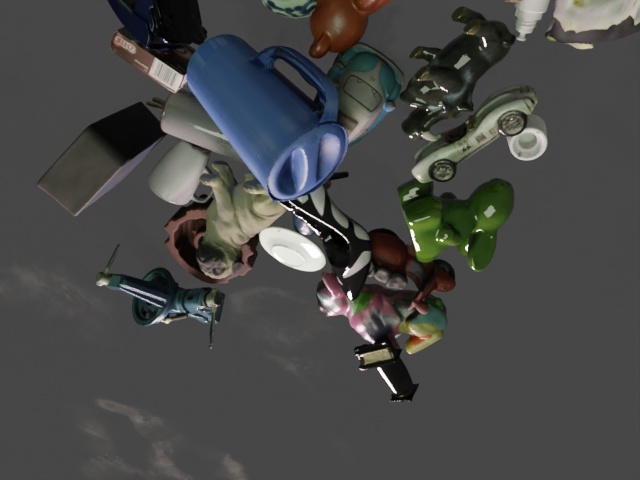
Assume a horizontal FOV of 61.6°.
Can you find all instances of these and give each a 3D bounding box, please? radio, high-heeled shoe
[{"bbox_3d":[-0.326,-0.130,0.829,0.131,0.230,0.073,-40,106,15],"label":"radio"},{"bbox_3d":[-0.002,-0.003,0.843,0.086,0.145,0.248,14,116,56],"label":"high-heeled shoe"}]

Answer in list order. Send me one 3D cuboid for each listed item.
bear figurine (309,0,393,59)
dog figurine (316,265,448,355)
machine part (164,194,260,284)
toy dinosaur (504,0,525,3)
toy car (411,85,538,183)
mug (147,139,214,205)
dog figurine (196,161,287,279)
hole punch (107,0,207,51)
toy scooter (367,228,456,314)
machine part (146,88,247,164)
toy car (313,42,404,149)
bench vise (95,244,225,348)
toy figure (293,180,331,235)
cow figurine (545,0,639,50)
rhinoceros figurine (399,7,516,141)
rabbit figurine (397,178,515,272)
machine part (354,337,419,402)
[{"bbox_3d":[0.048,-0.329,0.676,0.196,0.120,0.131,-23,112,34],"label":"bear figurine"},{"bbox_3d":[0.099,0.108,0.969,0.191,0.108,0.219,-33,107,32],"label":"dog figurine"},{"bbox_3d":[-0.201,0.001,1.008,0.179,0.056,0.179,8,127,11],"label":"machine part"},{"bbox_3d":[0.302,-0.396,0.547,0.472,0.105,0.198,-24,118,10],"label":"toy dinosaur"},{"bbox_3d":[0.218,-0.151,0.773,0.056,0.073,0.202,44,124,-17],"label":"toy car"},{"bbox_3d":[-0.225,-0.118,0.918,0.109,0.081,0.107,36,117,-5],"label":"mug"},{"bbox_3d":[-0.118,-0.023,0.892,0.172,0.121,0.190,9,115,12],"label":"dog figurine"},{"bbox_3d":[-0.230,-0.322,0.749,0.092,0.142,0.115,-5,108,17],"label":"hole punch"},{"bbox_3d":[0.142,0.058,0.902,0.184,0.135,0.075,25,129,-1],"label":"toy scooter"},{"bbox_3d":[-0.161,-0.177,0.857,0.243,0.079,0.079,22,127,1],"label":"machine part"},{"bbox_3d":[0.040,-0.194,0.777,0.109,0.103,0.161,36,123,-9],"label":"toy car"},{"bbox_3d":[-0.310,0.109,1.041,0.224,0.129,0.240,5,162,42],"label":"bench vise"},{"bbox_3d":[-0.015,-0.083,0.897,0.064,0.058,0.154,11,121,1],"label":"toy figure"},{"bbox_3d":[0.368,-0.276,0.649,0.168,0.068,0.098,8,131,14],"label":"cow figurine"},{"bbox_3d":[0.177,-0.221,0.738,0.112,0.073,0.190,26,121,-29],"label":"rhinoceros figurine"},{"bbox_3d":[0.223,-0.028,0.835,0.170,0.121,0.158,-17,112,9],"label":"rabbit figurine"},{"bbox_3d":[0.122,0.232,0.957,0.084,0.039,0.138,-26,113,24],"label":"machine part"}]
